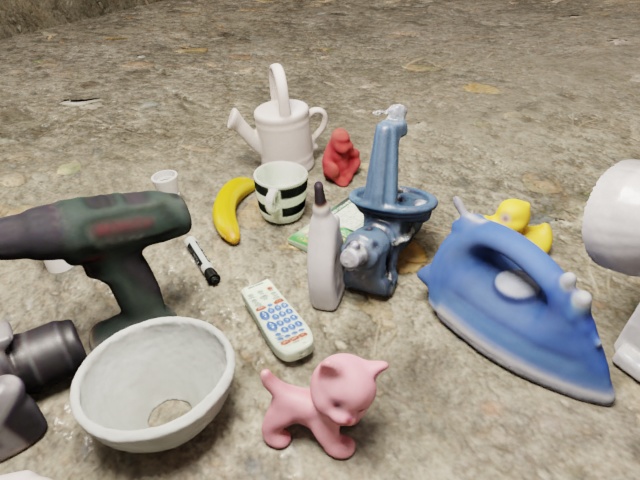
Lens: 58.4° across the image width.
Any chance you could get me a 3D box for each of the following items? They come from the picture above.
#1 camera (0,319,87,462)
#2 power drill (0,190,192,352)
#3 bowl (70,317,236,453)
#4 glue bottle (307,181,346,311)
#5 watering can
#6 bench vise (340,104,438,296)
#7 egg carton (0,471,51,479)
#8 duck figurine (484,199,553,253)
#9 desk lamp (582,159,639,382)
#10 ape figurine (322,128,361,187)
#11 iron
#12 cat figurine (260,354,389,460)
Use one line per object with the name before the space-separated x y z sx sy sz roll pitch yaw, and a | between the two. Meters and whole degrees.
camera | -0.333 0.143 0.633 0.137 0.101 0.142 -23 38 -23
power drill | -0.255 0.039 0.677 0.230 0.209 0.075 -24 38 -24
bowl | -0.168 0.162 0.605 0.167 0.075 0.167 -4 35 3
glue bottle | 0.007 0.003 0.721 0.037 0.173 0.078 6 37 17
watering can | -0.075 -0.216 1.030 0.173 0.194 0.100 -25 39 -25
bench vise | 0.092 -0.049 0.742 0.121 0.220 0.207 1 35 11
egg carton | -0.294 0.261 0.486 0.150 0.069 0.107 -11 35 -7
duck figurine | 0.268 -0.016 0.787 0.104 0.086 0.077 -6 35 0
desk lamp | 0.366 0.042 0.576 0.118 0.214 0.202 -20 37 -19
ape figurine | 0.036 -0.152 1.010 0.078 0.092 0.076 -20 37 -19
iron | 0.227 0.056 0.641 0.119 0.142 0.257 -24 39 -24
cat figurine | 0.002 0.149 0.560 0.127 0.118 0.067 3 36 13
